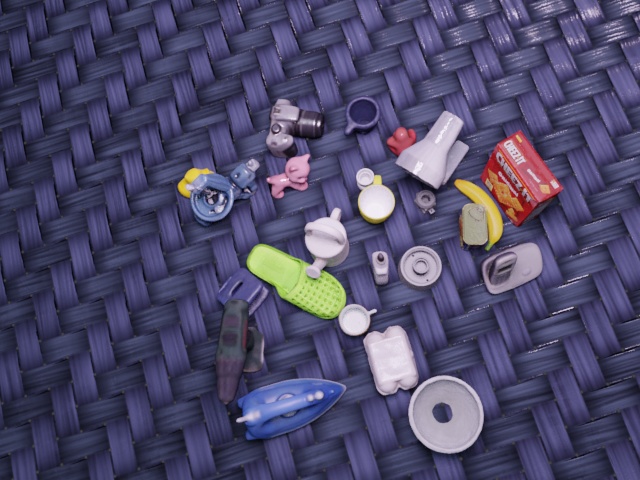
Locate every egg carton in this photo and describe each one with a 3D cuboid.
[{"bbox_3d":[0.169,0.283,1.349,0.107,0.069,0.150,-17,75,1],"label":"egg carton"}]

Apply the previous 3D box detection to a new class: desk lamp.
[{"bbox_3d":[0.276,-0.208,1.382,0.117,0.213,0.203,33,82,12],"label":"desk lamp"}]

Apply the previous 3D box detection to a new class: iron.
[{"bbox_3d":[-0.067,0.376,1.312,0.258,0.141,0.118,-19,75,1],"label":"iron"}]

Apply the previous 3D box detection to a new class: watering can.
[{"bbox_3d":[0.015,0.005,1.366,0.101,0.194,0.173,-3,76,5],"label":"watering can"}]

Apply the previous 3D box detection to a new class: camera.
[{"bbox_3d":[-0.062,-0.295,1.494,0.136,0.101,0.143,8,77,7],"label":"camera"}]

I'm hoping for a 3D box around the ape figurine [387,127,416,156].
[{"bbox_3d":[0.210,-0.258,1.464,0.077,0.092,0.076,-4,76,5],"label":"ape figurine"}]

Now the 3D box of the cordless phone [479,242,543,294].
[{"bbox_3d":[0.449,0.053,1.317,0.147,0.185,0.094,-25,75,-1],"label":"cordless phone"}]

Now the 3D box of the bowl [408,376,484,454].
[{"bbox_3d":[0.284,0.396,1.308,0.167,0.075,0.167,-1,76,5],"label":"bowl"}]

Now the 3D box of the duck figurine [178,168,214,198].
[{"bbox_3d":[-0.326,-0.156,1.494,0.104,0.086,0.077,-20,75,1],"label":"duck figurine"}]

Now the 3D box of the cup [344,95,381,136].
[{"bbox_3d":[0.104,-0.303,1.483,0.091,0.095,0.118,37,83,13],"label":"cup"}]

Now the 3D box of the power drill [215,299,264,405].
[{"bbox_3d":[-0.186,0.257,1.318,0.075,0.208,0.230,-1,76,6],"label":"power drill"}]

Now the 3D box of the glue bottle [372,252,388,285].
[{"bbox_3d":[0.143,0.057,1.352,0.037,0.173,0.078,-7,76,4],"label":"glue bottle"}]

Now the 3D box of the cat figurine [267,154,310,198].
[{"bbox_3d":[-0.076,-0.167,1.456,0.128,0.118,0.067,-20,75,1],"label":"cat figurine"}]

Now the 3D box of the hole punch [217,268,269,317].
[{"bbox_3d":[-0.196,0.131,1.410,0.101,0.091,0.109,37,83,13],"label":"hole punch"}]

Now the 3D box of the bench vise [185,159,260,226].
[{"bbox_3d":[-0.252,-0.141,1.414,0.121,0.220,0.207,30,81,12],"label":"bench vise"}]
